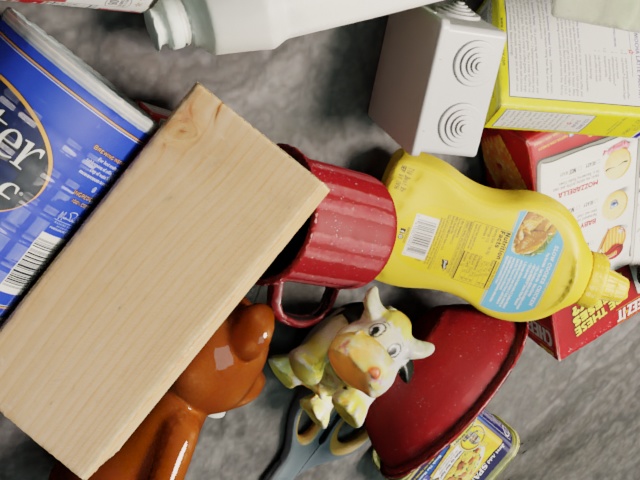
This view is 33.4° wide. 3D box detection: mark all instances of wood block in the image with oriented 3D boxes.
[{"bbox_3d":[-0.095,0.022,0.612,0.091,0.090,0.206,39,92,2],"label":"wood block"}]

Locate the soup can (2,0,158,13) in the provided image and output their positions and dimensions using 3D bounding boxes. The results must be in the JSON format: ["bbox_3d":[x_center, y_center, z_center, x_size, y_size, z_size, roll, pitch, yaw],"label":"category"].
[{"bbox_3d":[-0.138,-0.158,0.564,0.102,0.069,0.068,-2,115,-32],"label":"soup can"}]

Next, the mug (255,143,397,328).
[{"bbox_3d":[-0.005,0.001,0.712,0.081,0.093,0.117,11,86,-40],"label":"mug"}]

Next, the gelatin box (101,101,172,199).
[{"bbox_3d":[-0.087,-0.041,0.682,0.089,0.030,0.073,13,105,-35],"label":"gelatin box"}]

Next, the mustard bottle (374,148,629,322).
[{"bbox_3d":[0.129,0.007,0.763,0.191,0.058,0.096,18,112,-3],"label":"mustard bottle"}]

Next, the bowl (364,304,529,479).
[{"bbox_3d":[0.082,0.101,0.807,0.055,0.162,0.162,42,89,-4],"label":"bowl"}]

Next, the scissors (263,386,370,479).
[{"bbox_3d":[-0.017,0.190,0.856,0.096,0.016,0.202,19,104,-37],"label":"scissors"}]

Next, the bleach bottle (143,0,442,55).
[{"bbox_3d":[0.014,-0.165,0.646,0.250,0.103,0.068,-20,120,-15],"label":"bleach bottle"}]

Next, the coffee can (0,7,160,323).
[{"bbox_3d":[-0.171,-0.040,0.583,0.140,0.103,0.102,-51,129,2],"label":"coffee can"}]

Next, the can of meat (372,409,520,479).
[{"bbox_3d":[0.105,0.176,0.897,0.102,0.057,0.083,-49,128,0],"label":"can of meat"}]

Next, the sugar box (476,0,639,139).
[{"bbox_3d":[0.199,-0.120,0.743,0.176,0.048,0.093,4,73,-12],"label":"sugar box"}]

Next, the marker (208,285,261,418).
[{"bbox_3d":[-0.062,0.071,0.763,0.020,0.020,0.121,5,111,-33],"label":"marker"}]

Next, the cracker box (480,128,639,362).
[{"bbox_3d":[0.220,-0.034,0.848,0.164,0.072,0.213,-28,127,-16],"label":"cracker box"}]

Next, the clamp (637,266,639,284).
[{"bbox_3d":[0.330,0.012,0.871,0.171,0.039,0.120,27,104,-46],"label":"clamp"}]
